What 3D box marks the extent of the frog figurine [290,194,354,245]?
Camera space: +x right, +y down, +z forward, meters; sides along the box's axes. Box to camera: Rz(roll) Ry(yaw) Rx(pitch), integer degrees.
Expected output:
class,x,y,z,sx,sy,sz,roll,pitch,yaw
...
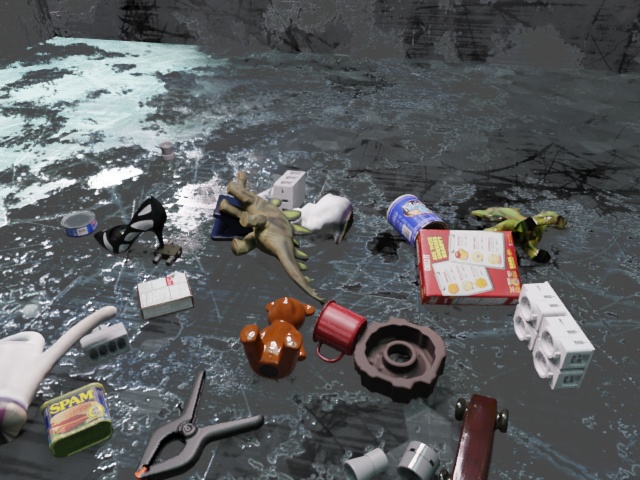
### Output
class,x,y,z,sx,sy,sz,roll,pitch,yaw
frog figurine,0.004,-0.069,1.372,0.160,0.120,0.140,21,57,10

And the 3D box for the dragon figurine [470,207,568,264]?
class,x,y,z,sx,sy,sz,roll,pitch,yaw
dragon figurine,0.479,-0.030,1.363,0.410,0.120,0.246,-2,17,-6

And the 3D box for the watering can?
class,x,y,z,sx,sy,sz,roll,pitch,yaw
watering can,-0.531,0.237,0.900,0.348,0.102,0.229,-21,36,-4
